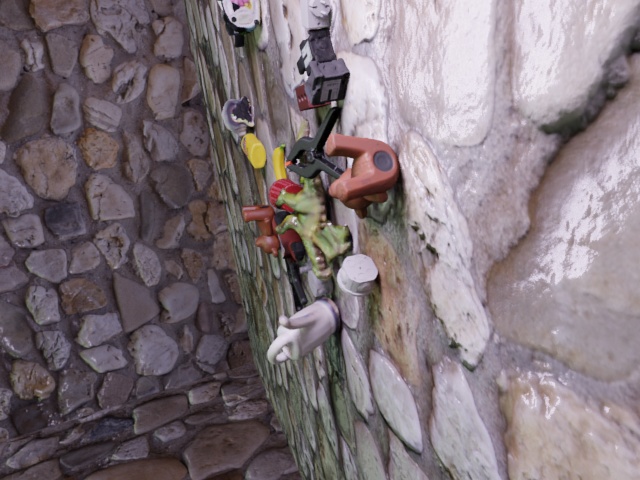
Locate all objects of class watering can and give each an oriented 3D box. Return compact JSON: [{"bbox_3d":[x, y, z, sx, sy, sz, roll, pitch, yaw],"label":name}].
[{"bbox_3d":[-0.039,0.231,1.361,0.105,0.227,0.340,49,153,18],"label":"watering can"}]

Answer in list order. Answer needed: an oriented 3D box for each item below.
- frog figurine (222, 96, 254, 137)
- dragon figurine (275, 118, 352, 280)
[{"bbox_3d":[-0.316,-0.450,1.933,0.137,0.124,0.158,58,153,-5],"label":"frog figurine"},{"bbox_3d":[0.004,-0.062,1.240,0.246,0.123,0.400,42,141,34],"label":"dragon figurine"}]
